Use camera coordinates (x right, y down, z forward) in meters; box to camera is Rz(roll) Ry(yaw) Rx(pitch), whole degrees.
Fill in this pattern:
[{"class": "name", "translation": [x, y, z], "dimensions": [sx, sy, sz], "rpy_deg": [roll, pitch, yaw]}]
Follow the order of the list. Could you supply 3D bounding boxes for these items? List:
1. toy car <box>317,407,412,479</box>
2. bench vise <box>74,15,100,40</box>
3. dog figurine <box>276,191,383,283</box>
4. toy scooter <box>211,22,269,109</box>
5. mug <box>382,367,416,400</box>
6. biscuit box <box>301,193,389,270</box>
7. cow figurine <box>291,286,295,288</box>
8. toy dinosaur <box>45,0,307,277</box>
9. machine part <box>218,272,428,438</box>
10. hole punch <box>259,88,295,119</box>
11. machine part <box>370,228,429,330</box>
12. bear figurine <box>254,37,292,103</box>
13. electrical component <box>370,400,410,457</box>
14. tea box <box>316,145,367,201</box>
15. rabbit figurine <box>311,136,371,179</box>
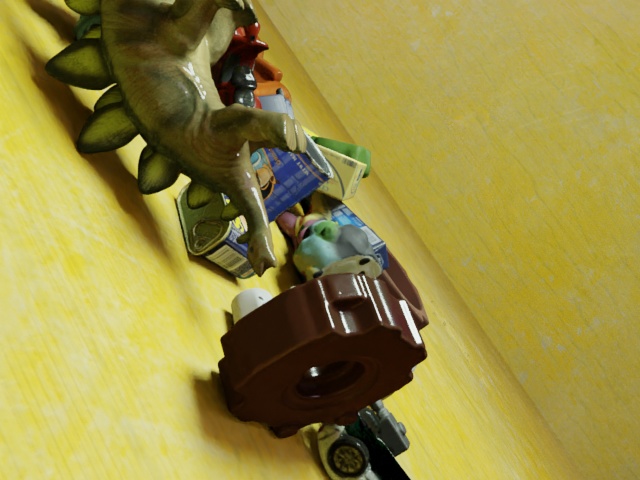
[{"class": "toy car", "translation": [0.063, 0.250, 0.540], "dimensions": [0.201, 0.056, 0.073], "rpy_deg": [53, 20, 0]}, {"class": "bench vise", "translation": [-0.216, -0.241, 0.668], "dimensions": [0.223, 0.129, 0.240], "rpy_deg": [0, 76, -84]}, {"class": "dog figurine", "translation": [-0.002, -0.002, 0.794], "dimensions": [0.219, 0.108, 0.191], "rpy_deg": [60, -6, 38]}, {"class": "toy scooter", "translation": [-0.106, -0.208, 0.696], "dimensions": [0.075, 0.135, 0.183], "rpy_deg": [2, 83, -27]}, {"class": "mug", "translation": [0.078, 0.147, 0.739], "dimensions": [0.107, 0.109, 0.081], "rpy_deg": [42, 14, 2]}, {"class": "biscuit box", "translation": [0.039, -0.014, 0.931], "dimensions": [0.203, 0.059, 0.062], "rpy_deg": [49, -20, 45]}, {"class": "cow figurine", "translation": [0.004, 0.107, 0.643], "dimensions": [0.098, 0.068, 0.167], "rpy_deg": [51, 2, 20]}, {"class": "toy dinosaur", "translation": [-0.153, -0.177, 0.512], "dimensions": [0.105, 0.199, 0.471], "rpy_deg": [28, 39, -79]}, {"class": "machine part", "translation": [0.004, 0.103, 0.459], "dimensions": [0.179, 0.179, 0.056], "rpy_deg": [39, 22, -46]}, {"class": "hole punch", "translation": [-0.096, -0.153, 0.797], "dimensions": [0.092, 0.116, 0.142], "rpy_deg": [-2, 82, -69]}, {"class": "machine part", "translation": [0.112, 0.083, 1.028], "dimensions": [0.201, 0.087, 0.201], "rpy_deg": [51, 15, -20]}, {"class": "bear figurine", "translation": [-0.133, -0.289, 0.930], "dimensions": [0.132, 0.120, 0.196], "rpy_deg": [-19, 74, -41]}, {"class": "electrical component", "translation": [0.067, 0.222, 0.594], "dimensions": [0.094, 0.063, 0.021], "rpy_deg": [58, 14, 11]}, {"class": "tea box", "translation": [0.018, -0.114, 0.897], "dimensions": [0.098, 0.068, 0.169], "rpy_deg": [24, 9, 7]}, {"class": "rabbit figurine", "translation": [0.010, -0.112, 1.059], "dimensions": [0.159, 0.170, 0.121], "rpy_deg": [14, 8, 5]}]
